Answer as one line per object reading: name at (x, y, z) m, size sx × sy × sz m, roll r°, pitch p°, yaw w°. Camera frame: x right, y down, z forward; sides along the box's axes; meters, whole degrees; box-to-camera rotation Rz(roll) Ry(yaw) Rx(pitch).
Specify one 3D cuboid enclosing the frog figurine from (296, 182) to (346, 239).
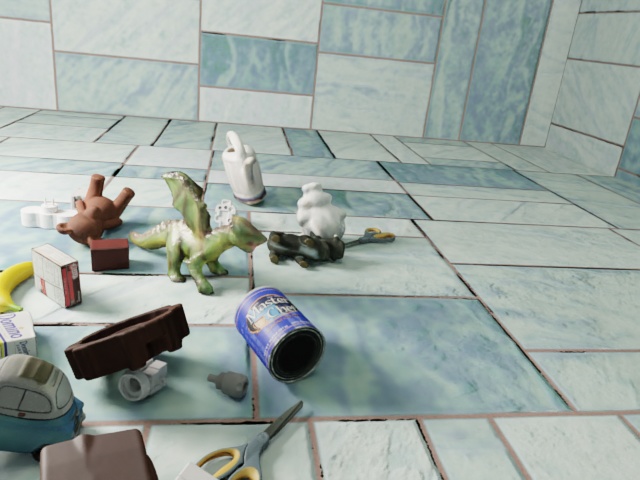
frog figurine at (0.004, -0.068, 1.343) m, size 0.137 × 0.157 × 0.124 m, roll -1°, pitch 23°, yaw -17°

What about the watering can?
watering can at (-0.226, -0.205, 1.550) m, size 0.104 × 0.220 × 0.353 m, roll -19°, pitch 29°, yaw -11°

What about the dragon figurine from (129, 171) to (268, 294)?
dragon figurine at (-0.286, -0.035, 1.094) m, size 0.412 × 0.238 × 0.124 m, roll 20°, pitch 29°, yaw 26°
